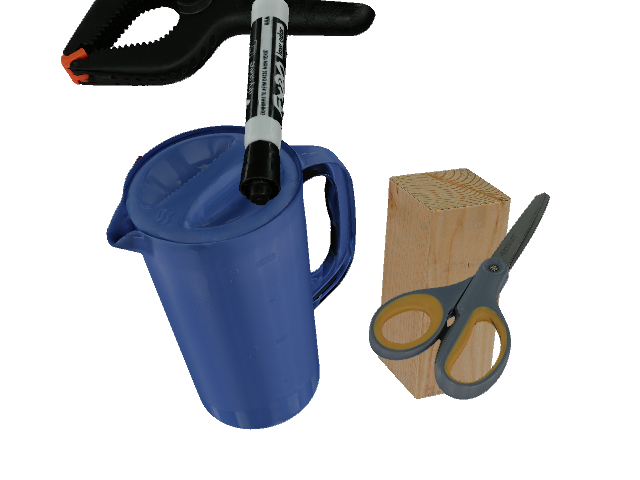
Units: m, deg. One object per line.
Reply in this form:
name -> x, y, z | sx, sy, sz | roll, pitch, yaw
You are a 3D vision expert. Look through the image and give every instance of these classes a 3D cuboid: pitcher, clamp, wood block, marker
pitcher -> -0.056, 0.035, 0.853 | 0.149, 0.243, 0.144 | 10, 47, 19
clamp -> -0.078, -0.161, 0.740 | 0.210, 0.165, 0.036 | -36, -19, -7
wood block -> 0.121, 0.042, 1.071 | 0.090, 0.206, 0.091 | -8, 27, -21
marker -> -0.026, -0.068, 0.507 | 0.020, 0.121, 0.020 | 1, -34, 0

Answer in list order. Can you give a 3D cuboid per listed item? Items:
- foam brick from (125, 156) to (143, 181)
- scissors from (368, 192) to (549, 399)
foam brick -> -0.156, -0.048, 1.090 | 0.078, 0.051, 0.053 | 9, 31, 3
scissors -> 0.092, 0.024, 0.697 | 0.096, 0.016, 0.201 | 9, 41, 12
